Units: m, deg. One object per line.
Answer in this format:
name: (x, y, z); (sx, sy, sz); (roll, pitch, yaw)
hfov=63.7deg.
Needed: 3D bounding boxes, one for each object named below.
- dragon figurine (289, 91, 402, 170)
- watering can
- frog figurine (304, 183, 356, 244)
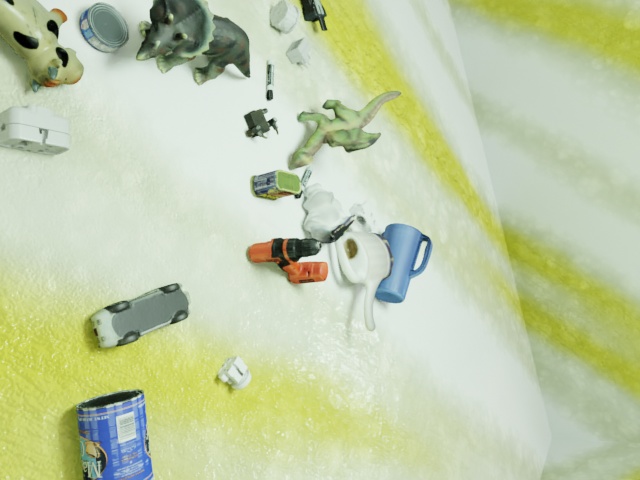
dragon figurine: (0.089, -0.305, 1.432); (0.248, 0.411, 0.119); (-122, -172, -49)
watering can: (0.137, 0.090, 1.519); (0.224, 0.103, 0.352); (2, 65, -52)
frog figurine: (0.004, -0.072, 1.425); (0.161, 0.120, 0.139); (42, 62, 15)
